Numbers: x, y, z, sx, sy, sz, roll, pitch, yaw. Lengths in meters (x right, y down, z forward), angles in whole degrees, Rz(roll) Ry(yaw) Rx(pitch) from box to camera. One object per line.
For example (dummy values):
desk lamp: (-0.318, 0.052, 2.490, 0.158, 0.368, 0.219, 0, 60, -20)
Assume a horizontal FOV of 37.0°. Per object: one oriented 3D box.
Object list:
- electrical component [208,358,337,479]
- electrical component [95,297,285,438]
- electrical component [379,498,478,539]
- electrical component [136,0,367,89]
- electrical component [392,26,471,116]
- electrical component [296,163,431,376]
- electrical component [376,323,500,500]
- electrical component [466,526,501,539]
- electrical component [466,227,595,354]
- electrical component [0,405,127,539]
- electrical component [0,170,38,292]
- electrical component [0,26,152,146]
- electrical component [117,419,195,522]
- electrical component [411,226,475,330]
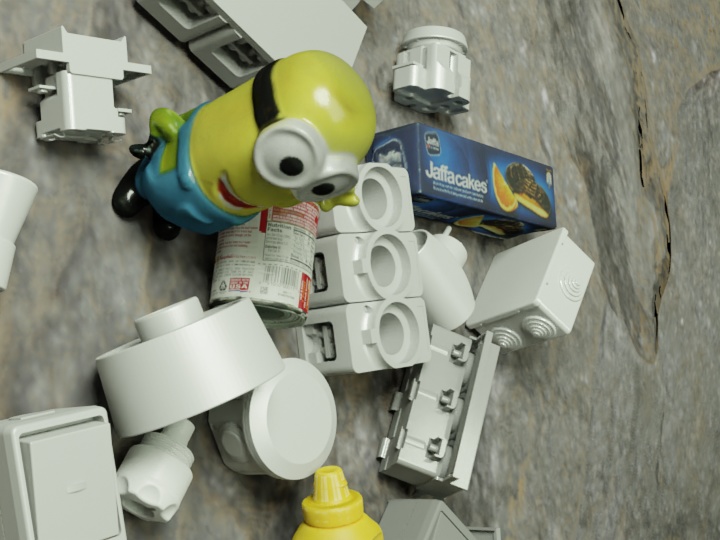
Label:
electrical component: (-0.058, 0.101, 0.728, 0.080, 0.051, 0.080, 12, 73, -46)
electrical component: (-0.106, 0.051, 0.647, 0.108, 0.108, 0.060, -25, 95, -47)
electrical component: (0.048, 0.217, 0.815, 0.061, 0.061, 0.096, 51, 49, -29)
electrical component: (-0.075, -0.180, 0.756, 0.150, 0.062, 0.089, 41, 55, -35)
electrical component: (0.062, -0.170, 0.911, 0.078, 0.058, 0.057, 14, 75, -46)
electrical component: (0.000, 0.000, 0.804, 0.089, 0.062, 0.150, -3, 85, -48)
electrical component: (0.061, 0.109, 0.843, 0.063, 0.078, 0.121, 23, 62, -11)
electrical component: (0.090, 0.250, 0.870, 0.064, 0.042, 0.081, 5, 78, -44)
electrical component: (0.151, 0.021, 0.941, 0.048, 0.100, 0.099, 42, 53, -19)
electrical component: (-0.170, 0.127, 0.591, 0.062, 0.061, 0.096, -8, 89, -49)
electrical component: (-0.207, -0.020, 0.595, 0.044, 0.044, 0.065, 22, 71, -44)
electrical component: (-0.171, -0.109, 0.652, 0.081, 0.042, 0.063, -1, 85, -48)
electrical component: (-0.122, 0.119, 0.659, 0.043, 0.043, 0.062, 48, 49, -31)
electrical component: (0.064, -0.003, 0.888, 0.077, 0.044, 0.079, 54, 48, -26)
